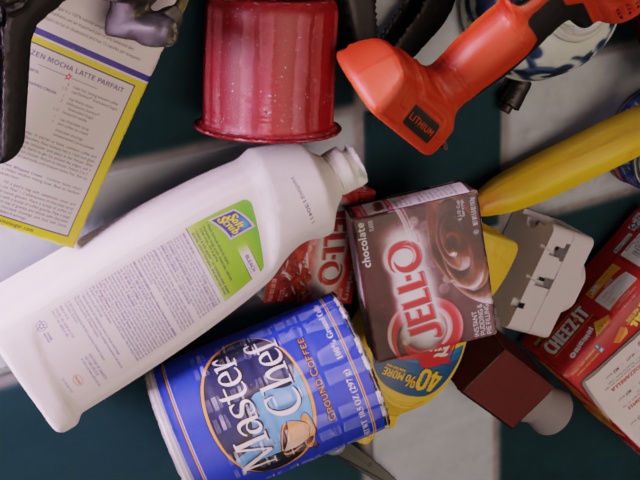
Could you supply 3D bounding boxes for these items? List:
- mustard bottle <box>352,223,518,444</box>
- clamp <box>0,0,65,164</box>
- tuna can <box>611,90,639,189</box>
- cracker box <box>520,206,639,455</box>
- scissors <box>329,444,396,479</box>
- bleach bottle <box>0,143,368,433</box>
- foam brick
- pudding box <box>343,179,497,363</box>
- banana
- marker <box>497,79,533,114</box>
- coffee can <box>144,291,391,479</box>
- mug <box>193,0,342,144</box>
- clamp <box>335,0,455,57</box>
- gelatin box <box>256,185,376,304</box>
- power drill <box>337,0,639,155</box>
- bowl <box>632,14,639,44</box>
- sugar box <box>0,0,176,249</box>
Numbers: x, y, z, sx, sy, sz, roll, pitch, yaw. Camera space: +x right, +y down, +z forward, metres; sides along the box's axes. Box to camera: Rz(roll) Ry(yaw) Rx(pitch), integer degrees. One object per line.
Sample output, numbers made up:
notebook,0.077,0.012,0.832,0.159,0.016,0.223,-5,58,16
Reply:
mustard bottle,0.070,0.069,0.813,0.096,0.058,0.192,19,102,-33
clamp,-0.164,-0.123,0.550,0.171,0.039,0.120,-51,143,-5
tuna can,0.279,-0.082,0.877,0.086,0.034,0.086,-12,117,-25
cracker box,0.297,0.093,0.946,0.164,0.072,0.213,-49,127,0
scissors,-0.009,0.166,0.839,0.096,0.016,0.201,-36,124,-8
bleach bottle,-0.081,0.017,0.682,0.250,0.068,0.102,-29,122,-8
foam brick,0.142,0.107,0.870,0.051,0.053,0.078,-46,125,10
pudding box,0.070,0.022,0.745,0.090,0.039,0.113,-13,108,-7
banana,0.205,-0.068,0.818,0.198,0.037,0.069,-27,168,9
marker,0.168,-0.148,0.793,0.020,0.020,0.121,26,98,-36
coffee can,-0.036,0.108,0.728,0.140,0.103,0.103,-22,122,-6
mug,-0.025,-0.111,0.666,0.117,0.093,0.081,-24,121,-55
clamp,0.050,-0.205,0.689,0.164,0.036,0.210,17,99,-33
gelatin box,-0.005,0.001,0.756,0.073,0.030,0.089,2,111,-30
power drill,0.105,-0.138,0.628,0.188,0.057,0.184,-35,154,14
bowl,0.294,-0.192,0.821,0.161,0.055,0.162,-12,117,-25
sugar box,-0.154,-0.092,0.620,0.093,0.048,0.176,21,96,-35
